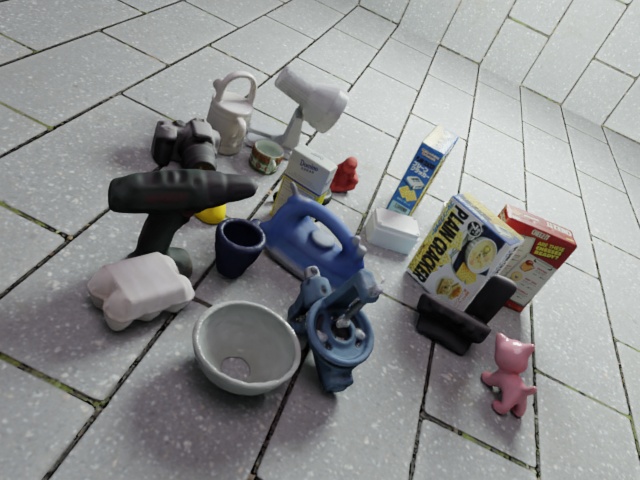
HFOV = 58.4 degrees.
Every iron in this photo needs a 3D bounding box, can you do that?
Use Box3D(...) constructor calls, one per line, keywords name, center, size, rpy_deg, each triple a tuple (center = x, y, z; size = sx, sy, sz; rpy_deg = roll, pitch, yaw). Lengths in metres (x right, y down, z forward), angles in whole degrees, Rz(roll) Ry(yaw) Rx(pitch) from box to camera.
Box3D(name="iron", center=(0.010, 0.004, 1.116), size=(0.258, 0.141, 0.119), rpy_deg=(36, 36, 13))

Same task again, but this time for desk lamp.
Box3D(name="desk lamp", center=(-0.056, -0.309, 1.409), size=(0.203, 0.213, 0.118), rpy_deg=(16, 36, -14))

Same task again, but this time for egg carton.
Box3D(name="egg carton", center=(-0.281, 0.079, 0.902), size=(0.151, 0.069, 0.107), rpy_deg=(-18, 54, -44))

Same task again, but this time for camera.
Box3D(name="camera", center=(-0.276, -0.194, 1.224), size=(0.143, 0.100, 0.136), rpy_deg=(5, 41, -27))

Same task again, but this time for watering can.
Box3D(name="watering can", center=(-0.210, -0.309, 1.330), size=(0.172, 0.194, 0.101), rpy_deg=(41, 38, 20))

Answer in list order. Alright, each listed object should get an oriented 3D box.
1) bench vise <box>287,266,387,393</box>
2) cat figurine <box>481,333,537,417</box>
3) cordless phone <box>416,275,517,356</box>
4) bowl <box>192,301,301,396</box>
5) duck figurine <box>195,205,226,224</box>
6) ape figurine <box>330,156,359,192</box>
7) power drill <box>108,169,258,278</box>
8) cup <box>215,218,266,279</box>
Box3D(name="bench vise", center=(0.018, 0.108, 0.922), size=(0.122, 0.219, 0.207), rpy_deg=(-14, 51, -42))
Box3D(name="cat figurine", center=(0.356, 0.240, 1.053), size=(0.067, 0.117, 0.127), rpy_deg=(10, 38, -22))
Box3D(name="cordless phone", center=(0.279, 0.117, 1.103), size=(0.147, 0.185, 0.094), rpy_deg=(27, 35, 1))
Box3D(name="bowl", center=(-0.118, 0.176, 0.875), size=(0.168, 0.074, 0.167), rpy_deg=(17, 36, -13))
Box3D(name="duck figurine", center=(-0.220, -0.095, 1.147), size=(0.078, 0.086, 0.104), rpy_deg=(-6, 46, -37))
Box3D(name="ape figurine", center=(0.063, -0.165, 1.405), size=(0.078, 0.092, 0.076), rpy_deg=(27, 35, 1))
Box3D(name="power drill", center=(-0.236, -0.032, 0.951), size=(0.230, 0.208, 0.075), rpy_deg=(4, 41, -28))
Box3D(name="cup", center=(-0.148, 0.015, 1.043), size=(0.091, 0.095, 0.118), rpy_deg=(30, 35, 5))
